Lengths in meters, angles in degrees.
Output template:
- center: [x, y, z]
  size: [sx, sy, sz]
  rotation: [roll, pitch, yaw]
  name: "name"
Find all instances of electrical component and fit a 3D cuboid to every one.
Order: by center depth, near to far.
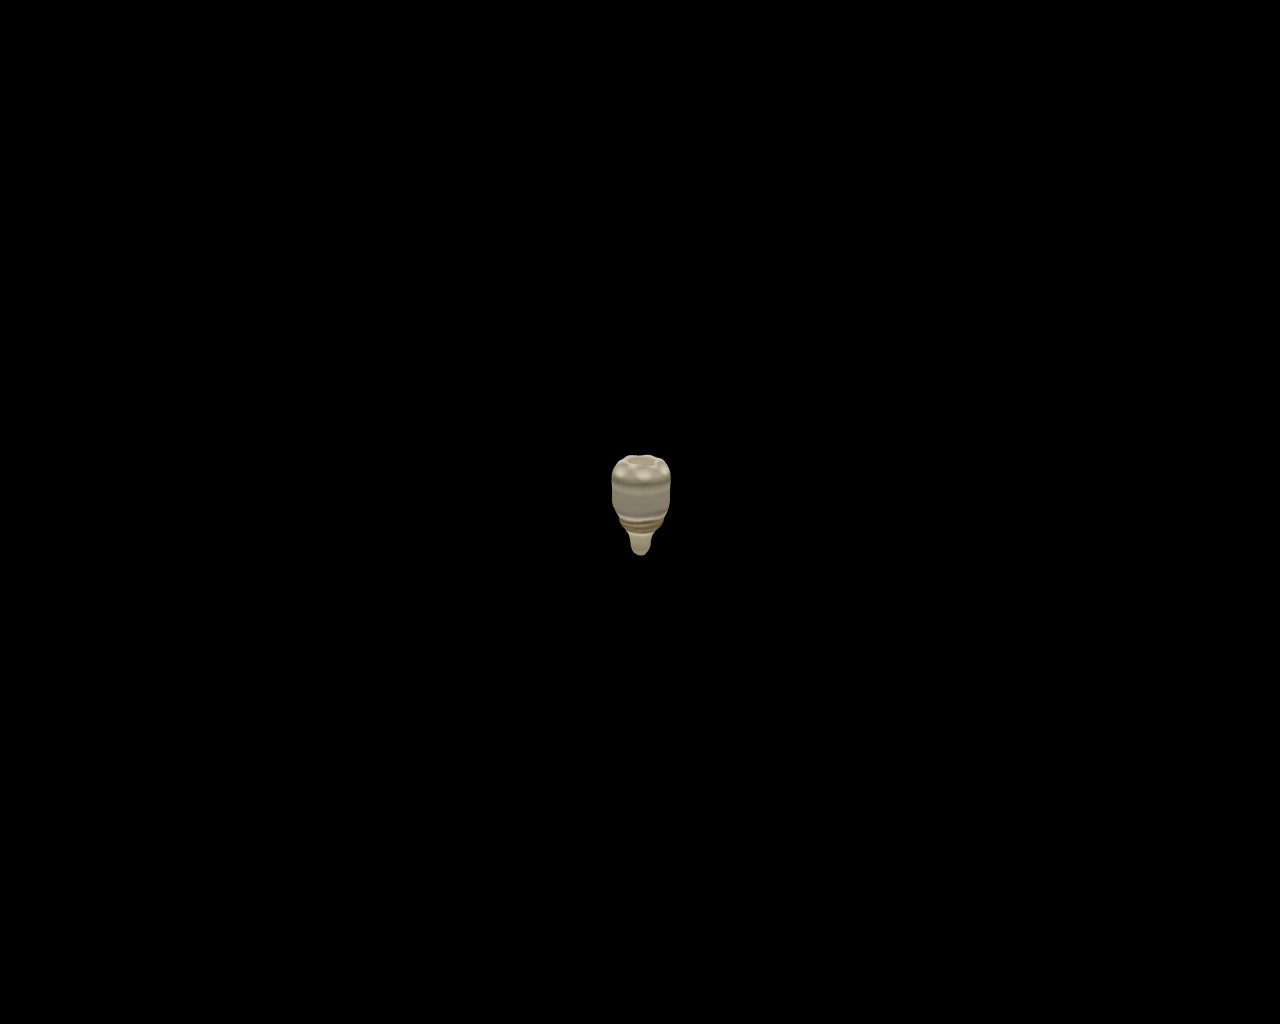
- center: [0.001, -0.003, 0.650]
  size: [0.035, 0.061, 0.035]
  rotation: [0, 17, 0]
  name: "electrical component"
